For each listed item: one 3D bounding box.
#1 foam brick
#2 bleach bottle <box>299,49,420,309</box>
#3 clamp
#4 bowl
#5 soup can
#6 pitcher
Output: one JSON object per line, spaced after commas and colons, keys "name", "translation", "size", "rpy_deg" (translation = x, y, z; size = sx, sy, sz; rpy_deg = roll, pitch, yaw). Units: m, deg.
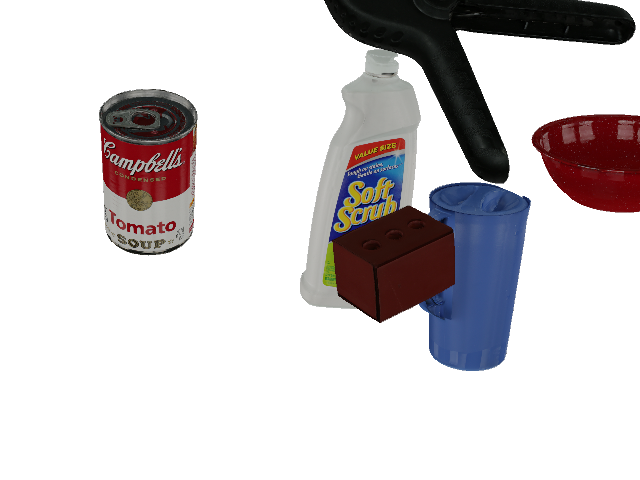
{"name": "foam brick", "translation": [0.056, 0.017, 0.799], "size": [0.078, 0.051, 0.053], "rpy_deg": [-25, 36, -29]}
{"name": "bleach bottle", "translation": [0.039, -0.059, 1.032], "size": [0.102, 0.251, 0.068], "rpy_deg": [3, 23, -5]}
{"name": "clamp", "translation": [0.070, -0.130, 0.652], "size": [0.210, 0.164, 0.036], "rpy_deg": [30, -32, 11]}
{"name": "bowl", "translation": [0.276, -0.068, 0.987], "size": [0.162, 0.055, 0.162], "rpy_deg": [-2, 24, 1]}
{"name": "soup can", "translation": [-0.124, -0.049, 0.771], "size": [0.068, 0.102, 0.068], "rpy_deg": [4, 39, -3]}
{"name": "pitcher", "translation": [0.199, 0.052, 1.446], "size": [0.149, 0.243, 0.145], "rpy_deg": [4, 21, 6]}
